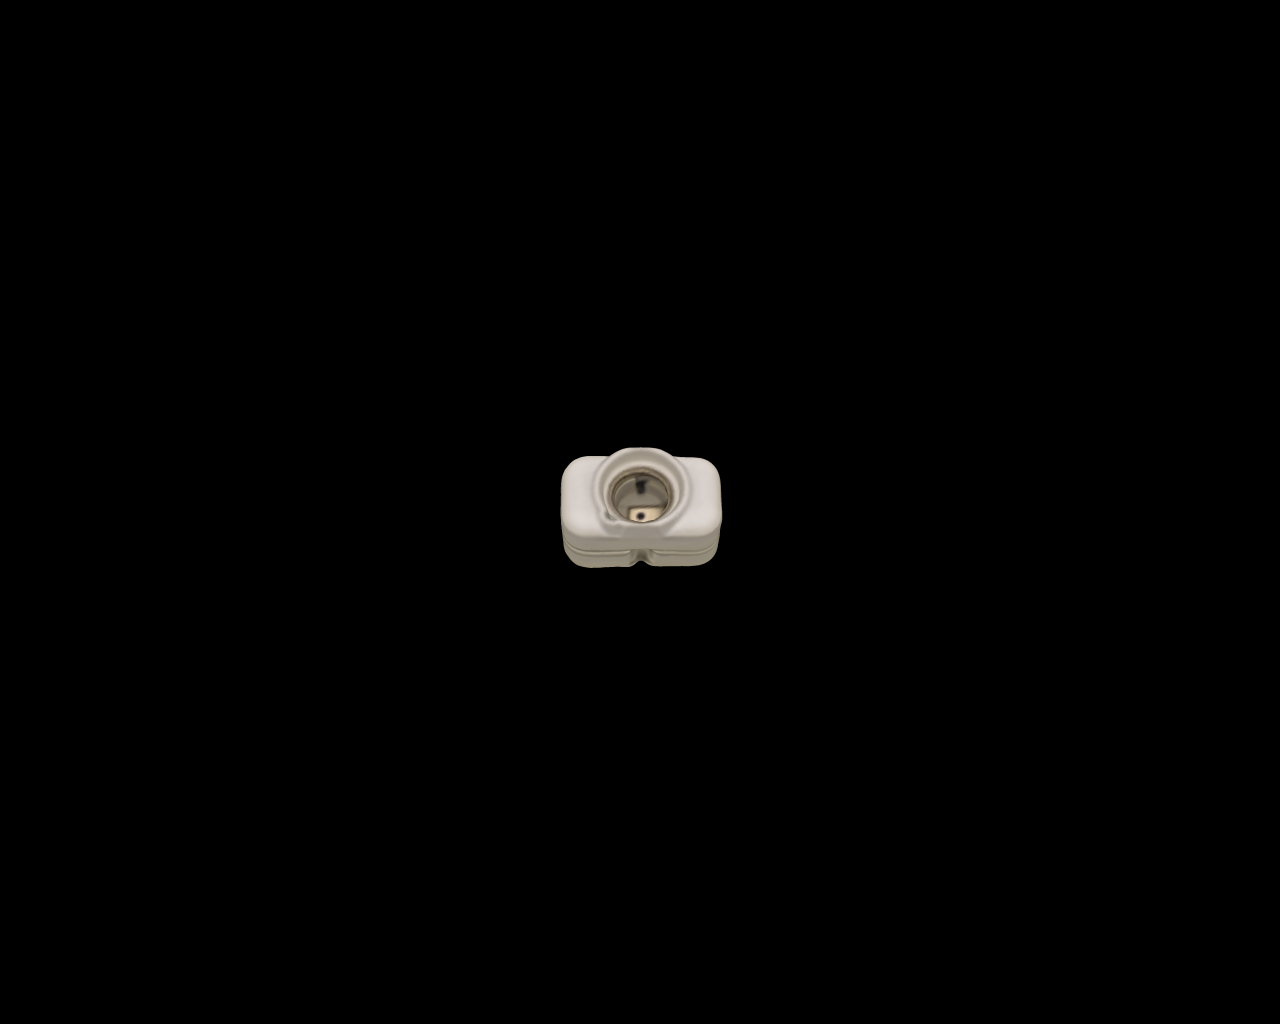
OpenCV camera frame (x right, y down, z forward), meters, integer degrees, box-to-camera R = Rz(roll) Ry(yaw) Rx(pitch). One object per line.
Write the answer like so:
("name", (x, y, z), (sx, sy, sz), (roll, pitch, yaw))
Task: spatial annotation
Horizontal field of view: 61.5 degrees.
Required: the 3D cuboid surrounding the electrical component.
("electrical component", (0.001, -0.003, 0.650), (0.095, 0.054, 0.059), (0, -25, 0))
